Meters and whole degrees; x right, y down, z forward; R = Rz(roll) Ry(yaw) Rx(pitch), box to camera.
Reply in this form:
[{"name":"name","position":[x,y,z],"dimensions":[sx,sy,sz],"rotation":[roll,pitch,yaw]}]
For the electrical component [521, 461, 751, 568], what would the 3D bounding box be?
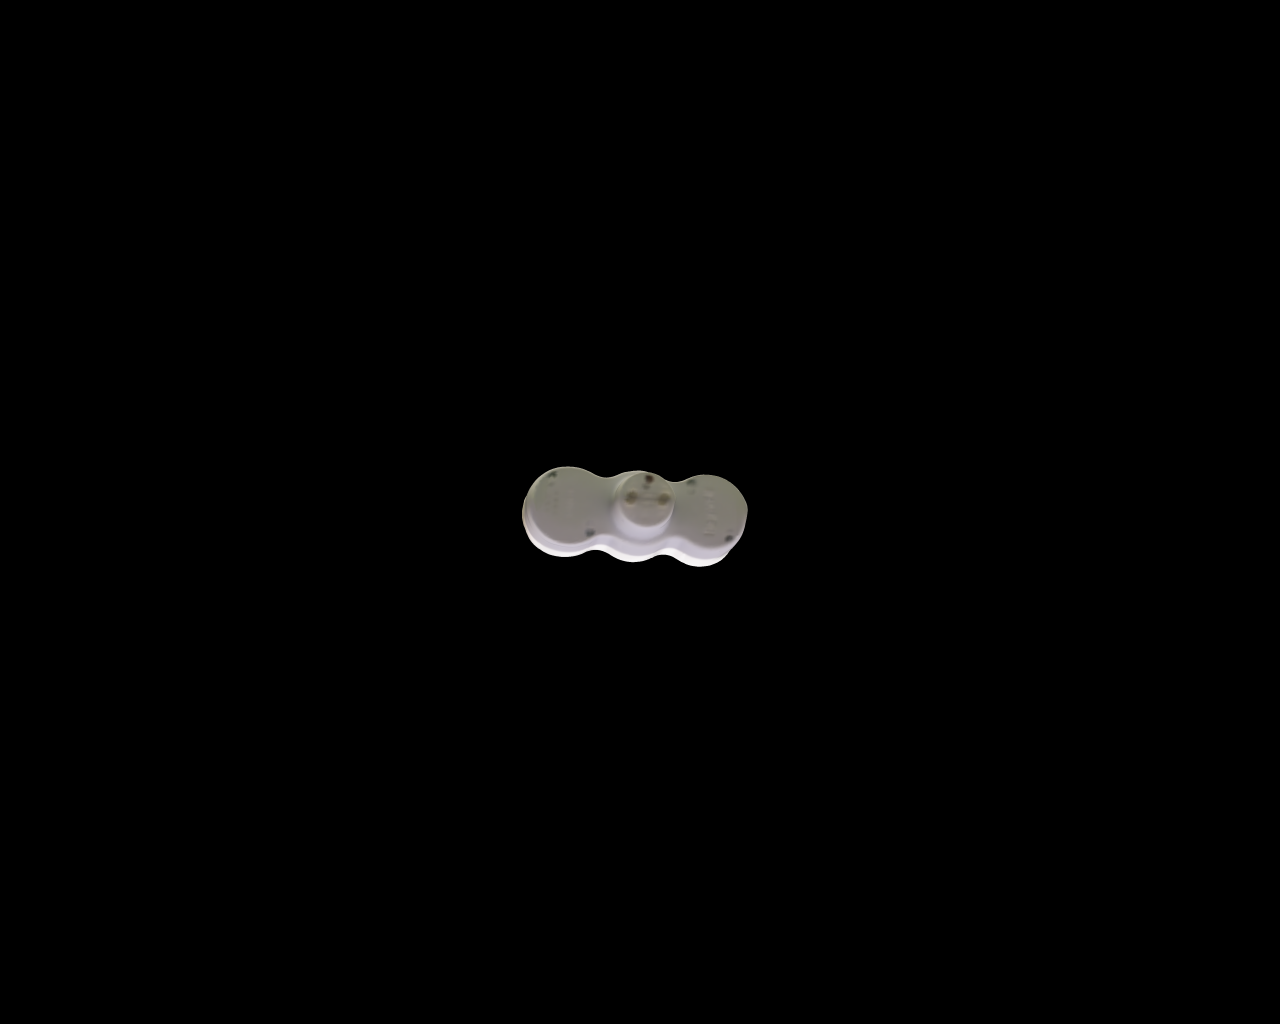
[{"name":"electrical component","position":[0.001,-0.003,0.650],"dimensions":[0.138,0.052,0.073],"rotation":[4,-19,-12]}]
